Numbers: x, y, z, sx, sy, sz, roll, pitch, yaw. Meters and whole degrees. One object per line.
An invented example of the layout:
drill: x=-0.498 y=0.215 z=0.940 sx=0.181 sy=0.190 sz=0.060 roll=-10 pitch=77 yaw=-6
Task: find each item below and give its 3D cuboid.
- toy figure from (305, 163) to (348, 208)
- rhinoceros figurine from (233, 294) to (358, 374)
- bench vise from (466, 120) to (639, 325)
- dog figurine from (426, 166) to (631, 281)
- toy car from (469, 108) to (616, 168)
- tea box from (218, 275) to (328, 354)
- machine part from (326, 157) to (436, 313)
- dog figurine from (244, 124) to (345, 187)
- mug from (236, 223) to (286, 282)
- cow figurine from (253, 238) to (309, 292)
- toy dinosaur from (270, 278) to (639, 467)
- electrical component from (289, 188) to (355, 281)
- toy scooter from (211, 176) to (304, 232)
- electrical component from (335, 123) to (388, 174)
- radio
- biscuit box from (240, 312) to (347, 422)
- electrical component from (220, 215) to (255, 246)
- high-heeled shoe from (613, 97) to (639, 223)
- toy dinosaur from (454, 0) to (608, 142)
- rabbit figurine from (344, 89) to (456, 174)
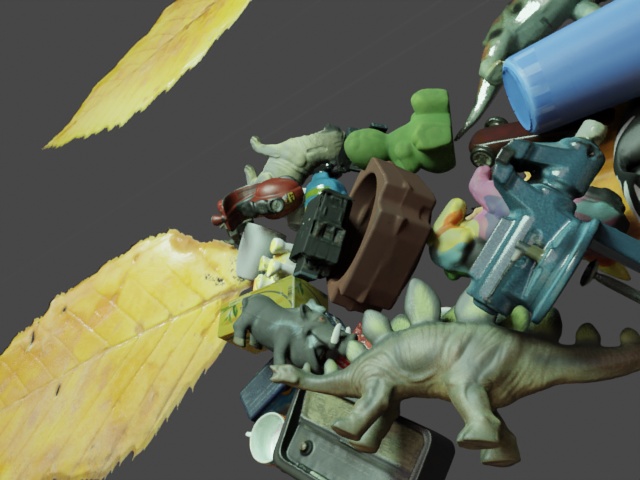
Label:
toy figure: x=0.008 y=-0.046 z=0.968 sx=0.089 sy=0.082 sz=0.180 roll=-35 pitch=48 yaw=49
rhinoceros figurine: x=-0.036 y=0.137 z=0.785 sx=0.191 sy=0.073 sz=0.112 roll=17 pitch=79 yaw=26
bench vise: x=0.271 y=0.005 z=0.535 sx=0.241 sy=0.128 sz=0.223 roll=32 pitch=83 yaw=20
dog figurine: x=0.266 y=0.002 z=0.675 sx=0.191 sy=0.108 sz=0.219 roll=-52 pitch=43 yaw=0
toy car: x=0.313 y=-0.149 z=0.774 sx=0.202 sy=0.053 sz=0.089 roll=-4 pitch=40 yaw=40
tea box: x=-0.079 y=0.129 z=0.912 sx=0.170 sy=0.098 sz=0.068 roll=-26 pitch=47 yaw=30
machine part: x=0.083 y=-0.006 z=0.791 sx=0.201 sy=0.087 sz=0.201 roll=-98 pitch=28 yaw=-68
dog figurine: x=-0.039 y=-0.136 z=1.065 sx=0.191 sy=0.121 sz=0.172 roll=-1 pitch=86 yaw=26
mug: x=-0.110 y=0.032 z=1.031 sx=0.110 sy=0.080 sz=0.107 roll=15 pitch=85 yaw=42
cow figurine: x=-0.062 y=0.064 z=0.946 sx=0.167 sy=0.098 sz=0.068 roll=128 pitch=151 yaw=-57
toy dinosaur: x=0.169 y=0.139 z=0.601 sx=0.472 sy=0.105 sz=0.198 roll=-1 pitch=58 yaw=15
electrical component: x=-0.002 y=-0.003 z=0.828 sx=0.115 sy=0.058 sz=0.134 roll=142 pitch=146 yaw=-74
toy scooter: x=-0.125 y=-0.062 z=0.985 sx=0.184 sy=0.075 sz=0.135 roll=-8 pitch=18 yaw=24
electrical component: x=0.079 y=-0.168 z=0.952 sx=0.119 sy=0.075 sz=0.048 roll=111 pitch=158 yaw=-47
radio: x=0.048 y=0.279 z=0.706 sx=0.230 sy=0.073 sz=0.131 roll=9 pitch=69 yaw=46
biscuit box: x=-0.038 y=0.203 z=0.850 sx=0.202 sy=0.059 sz=0.063 roll=-46 pitch=43 yaw=7
electrical component: x=-0.181 y=-0.035 z=1.165 sx=0.078 sy=0.045 sz=0.102 roll=-23 pitch=45 yaw=-9
high-heeled shoe: x=0.376 y=-0.108 z=0.617 sx=0.086 sy=0.145 sz=0.249 roll=-19 pitch=53 yaw=32
toy dinosaur: x=0.342 y=-0.341 z=0.843 sx=0.405 sy=0.131 sz=0.192 roll=-39 pitch=26 yaw=26
rabbit figurine: x=0.128 y=-0.153 z=0.866 sx=0.170 sy=0.159 sz=0.121 roll=-5 pitch=65 yaw=15
